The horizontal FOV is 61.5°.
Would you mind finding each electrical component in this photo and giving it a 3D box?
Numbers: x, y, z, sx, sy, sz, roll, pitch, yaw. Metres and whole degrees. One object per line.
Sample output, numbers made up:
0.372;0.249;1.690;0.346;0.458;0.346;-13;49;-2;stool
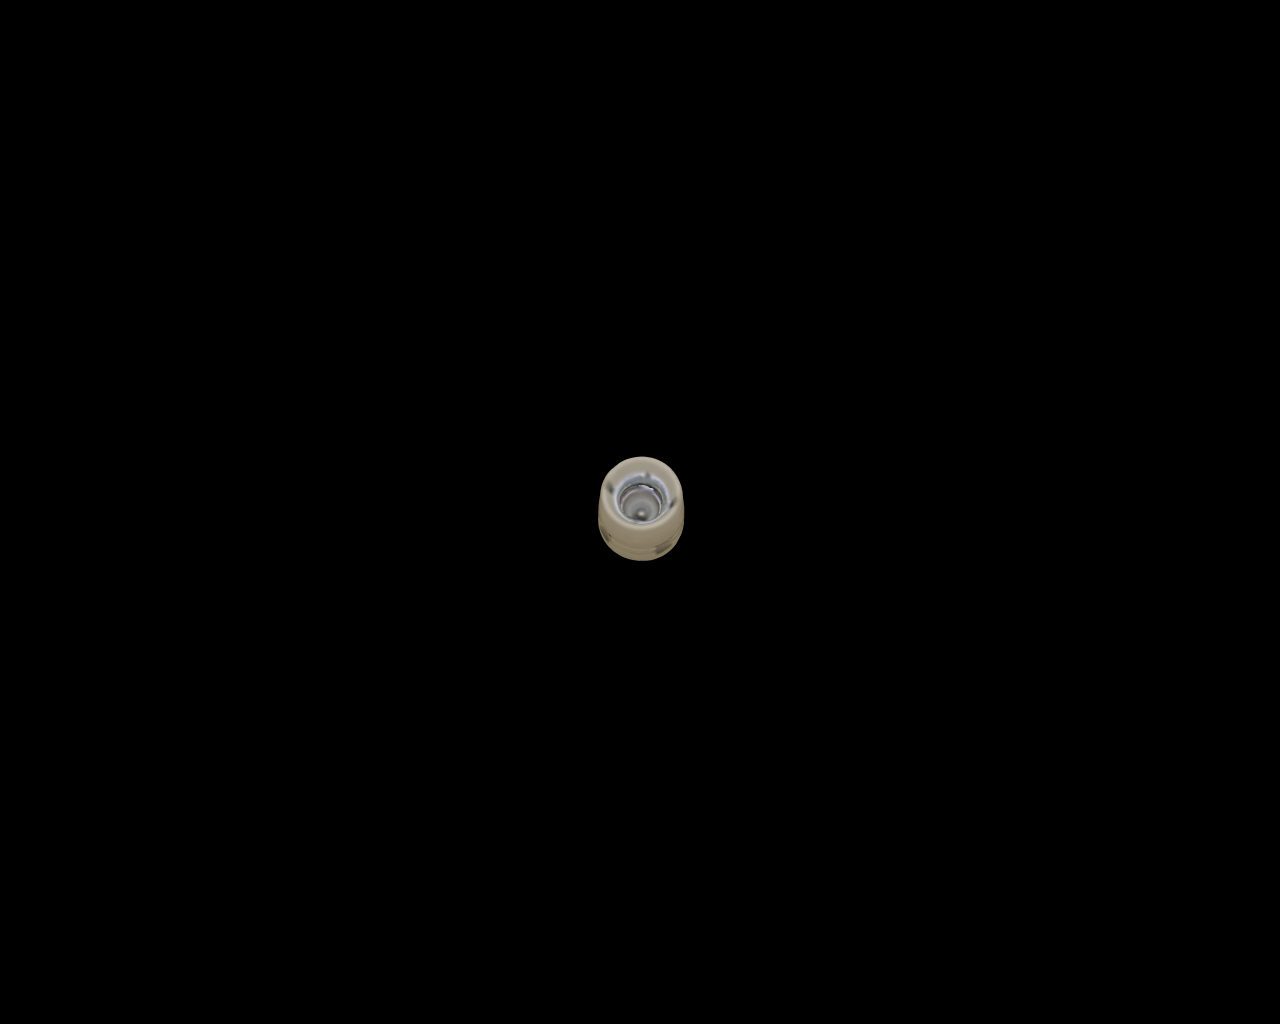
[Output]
0.001;-0.003;0.650;0.055;0.055;0.047;0;-23;0;electrical component
